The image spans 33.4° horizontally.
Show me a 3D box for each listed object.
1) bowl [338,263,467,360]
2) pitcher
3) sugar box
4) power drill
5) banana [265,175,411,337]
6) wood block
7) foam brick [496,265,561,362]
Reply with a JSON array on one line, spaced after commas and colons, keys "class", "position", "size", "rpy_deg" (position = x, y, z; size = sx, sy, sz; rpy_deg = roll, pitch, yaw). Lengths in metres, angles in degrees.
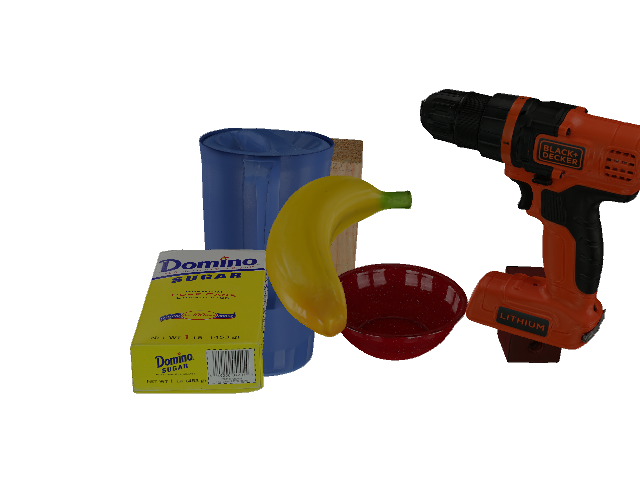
[{"class": "bowl", "position": [0.083, 0.087, 1.198], "size": [0.162, 0.055, 0.162], "rpy_deg": [0, 28, 0]}, {"class": "pitcher", "position": [-0.058, 0.013, 1.076], "size": [0.148, 0.243, 0.145], "rpy_deg": [-14, 23, -42]}, {"class": "sugar box", "position": [-0.088, 0.057, 0.823], "size": [0.093, 0.048, 0.176], "rpy_deg": [0, 24, -2]}, {"class": "power drill", "position": [0.157, -0.019, 0.818], "size": [0.185, 0.188, 0.057], "rpy_deg": [17, 34, 26]}, {"class": "banana", "position": [0.003, -0.002, 0.630], "size": [0.070, 0.037, 0.197], "rpy_deg": [3, 25, 16]}, {"class": "wood block", "position": [0.004, -0.023, 1.393], "size": [0.090, 0.206, 0.091], "rpy_deg": [4, 25, 0]}, {"class": "foam brick", "position": [0.202, 0.070, 1.016], "size": [0.053, 0.078, 0.051], "rpy_deg": [1, 26, -3]}]
